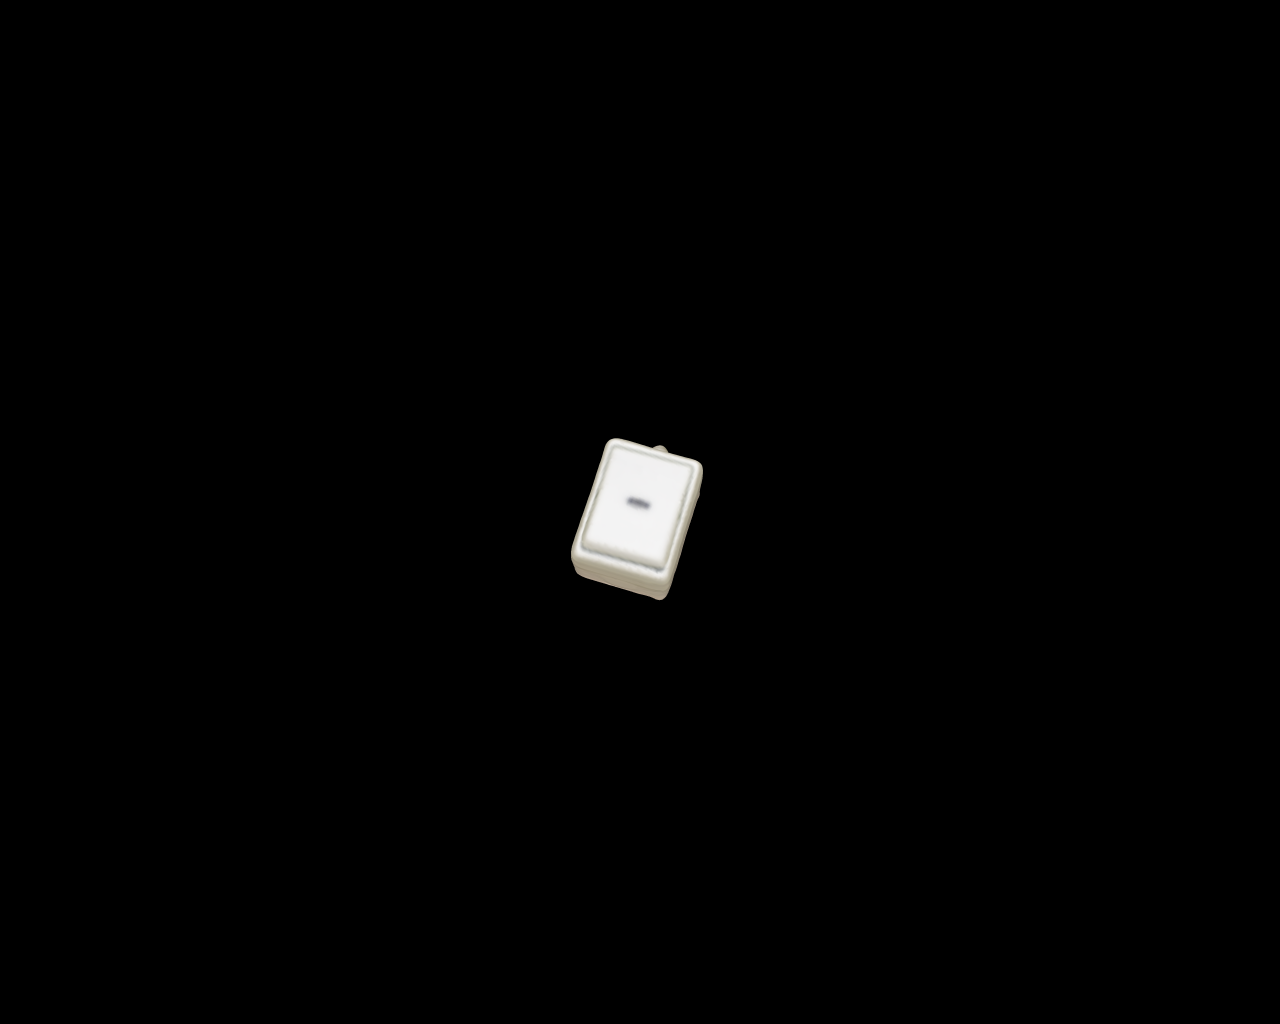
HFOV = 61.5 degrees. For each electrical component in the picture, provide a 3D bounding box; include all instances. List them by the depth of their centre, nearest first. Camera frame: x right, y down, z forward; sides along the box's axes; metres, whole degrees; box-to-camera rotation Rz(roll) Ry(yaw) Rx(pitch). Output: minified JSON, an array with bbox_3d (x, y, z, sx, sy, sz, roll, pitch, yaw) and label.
[{"bbox_3d":[0.001,-0.003,0.650,0.062,0.096,0.061,17,-15,5],"label":"electrical component"}]
